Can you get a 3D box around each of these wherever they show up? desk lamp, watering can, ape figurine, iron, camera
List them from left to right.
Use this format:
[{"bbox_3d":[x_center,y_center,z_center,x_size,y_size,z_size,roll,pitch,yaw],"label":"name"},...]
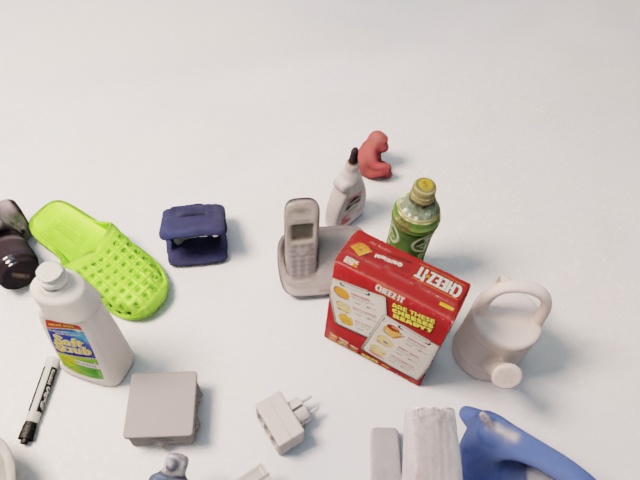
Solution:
[{"bbox_3d":[-0.505,0.014,0.873,0.143,0.101,0.136,-35,64,-25],"label":"camera"},{"bbox_3d":[0.102,-0.161,1.052,0.076,0.092,0.078,5,54,0],"label":"ape figurine"},{"bbox_3d":[0.115,0.289,0.657,0.118,0.213,0.203,2,54,-3],"label":"desk lamp"},{"bbox_3d":[0.259,0.122,0.799,0.101,0.194,0.172,-7,55,-9],"label":"watering can"},{"bbox_3d":[0.284,0.298,0.709,0.257,0.141,0.119,28,57,15],"label":"iron"}]

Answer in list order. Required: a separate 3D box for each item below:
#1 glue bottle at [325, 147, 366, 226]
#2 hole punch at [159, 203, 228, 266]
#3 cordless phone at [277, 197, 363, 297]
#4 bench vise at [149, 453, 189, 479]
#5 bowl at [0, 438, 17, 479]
[{"bbox_3d":[0.047,-0.089,0.946,0.037,0.173,0.078,39,61,21],"label":"glue bottle"},{"bbox_3d":[-0.206,-0.021,0.928,0.109,0.091,0.101,-6,55,-9],"label":"hole punch"},{"bbox_3d":[0.008,0.003,0.870,0.148,0.185,0.094,-9,56,-10],"label":"cordless phone"},{"bbox_3d":[-0.200,0.326,0.602,0.121,0.220,0.207,-3,55,-6],"label":"bench vise"},{"bbox_3d":[-0.438,0.313,0.681,0.167,0.075,0.167,2,54,-3],"label":"bowl"}]
